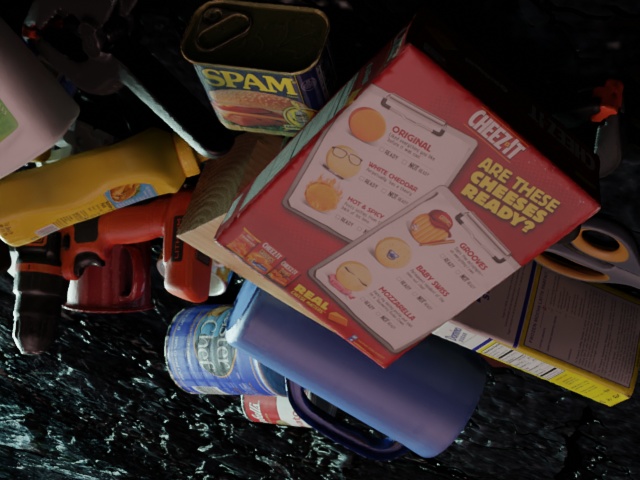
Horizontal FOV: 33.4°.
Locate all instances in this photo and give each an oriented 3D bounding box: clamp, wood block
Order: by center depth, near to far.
[{"bbox_3d":[-0.145,-0.152,0.737,0.210,0.036,0.164,22,131,40],"label":"clamp"},{"bbox_3d":[0.154,-0.061,0.761,0.120,0.039,0.172,15,147,-2],"label":"clamp"},{"bbox_3d":[-0.006,0.001,0.918,0.205,0.090,0.090,33,149,-25],"label":"wood block"}]

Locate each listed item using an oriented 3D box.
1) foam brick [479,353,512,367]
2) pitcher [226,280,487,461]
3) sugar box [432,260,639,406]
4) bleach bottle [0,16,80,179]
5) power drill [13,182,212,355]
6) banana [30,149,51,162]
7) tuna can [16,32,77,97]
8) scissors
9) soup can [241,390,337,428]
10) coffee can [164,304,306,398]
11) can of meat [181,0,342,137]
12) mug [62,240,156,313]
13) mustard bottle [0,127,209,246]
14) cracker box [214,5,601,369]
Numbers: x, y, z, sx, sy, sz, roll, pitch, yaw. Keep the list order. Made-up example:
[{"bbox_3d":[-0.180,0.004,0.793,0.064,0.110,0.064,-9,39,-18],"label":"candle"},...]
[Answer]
[{"bbox_3d":[0.186,0.084,0.991,0.078,0.051,0.053,-7,143,40],"label":"foam brick"},{"bbox_3d":[0.029,0.114,1.054,0.242,0.149,0.145,28,161,-11],"label":"pitcher"},{"bbox_3d":[0.189,0.067,0.913,0.176,0.093,0.048,22,153,-5],"label":"sugar box"},{"bbox_3d":[-0.296,-0.161,0.789,0.103,0.068,0.250,-24,118,31],"label":"bleach bottle"},{"bbox_3d":[-0.195,0.018,0.988,0.188,0.184,0.057,1,169,15],"label":"power drill"},{"bbox_3d":[-0.295,-0.091,0.958,0.069,0.037,0.198,23,171,-27],"label":"banana"},{"bbox_3d":[-0.245,-0.133,0.882,0.086,0.033,0.086,15,153,8],"label":"tuna can"},{"bbox_3d":[0.274,0.026,0.869,0.202,0.016,0.096,16,152,6],"label":"scissors"},{"bbox_3d":[-0.037,0.195,1.317,0.102,0.068,0.068,0,148,30],"label":"soup can"},{"bbox_3d":[-0.085,0.119,1.170,0.141,0.102,0.102,-5,145,38],"label":"coffee can"},{"bbox_3d":[-0.037,-0.119,0.755,0.102,0.057,0.084,9,153,18],"label":"can of meat"},{"bbox_3d":[-0.205,0.028,1.062,0.093,0.081,0.117,-1,-175,-33],"label":"mug"},{"bbox_3d":[-0.177,-0.051,0.893,0.191,0.058,0.096,-19,173,-3],"label":"mustard bottle"},{"bbox_3d":[0.057,-0.028,0.729,0.164,0.072,0.214,38,126,-14],"label":"cracker box"}]
